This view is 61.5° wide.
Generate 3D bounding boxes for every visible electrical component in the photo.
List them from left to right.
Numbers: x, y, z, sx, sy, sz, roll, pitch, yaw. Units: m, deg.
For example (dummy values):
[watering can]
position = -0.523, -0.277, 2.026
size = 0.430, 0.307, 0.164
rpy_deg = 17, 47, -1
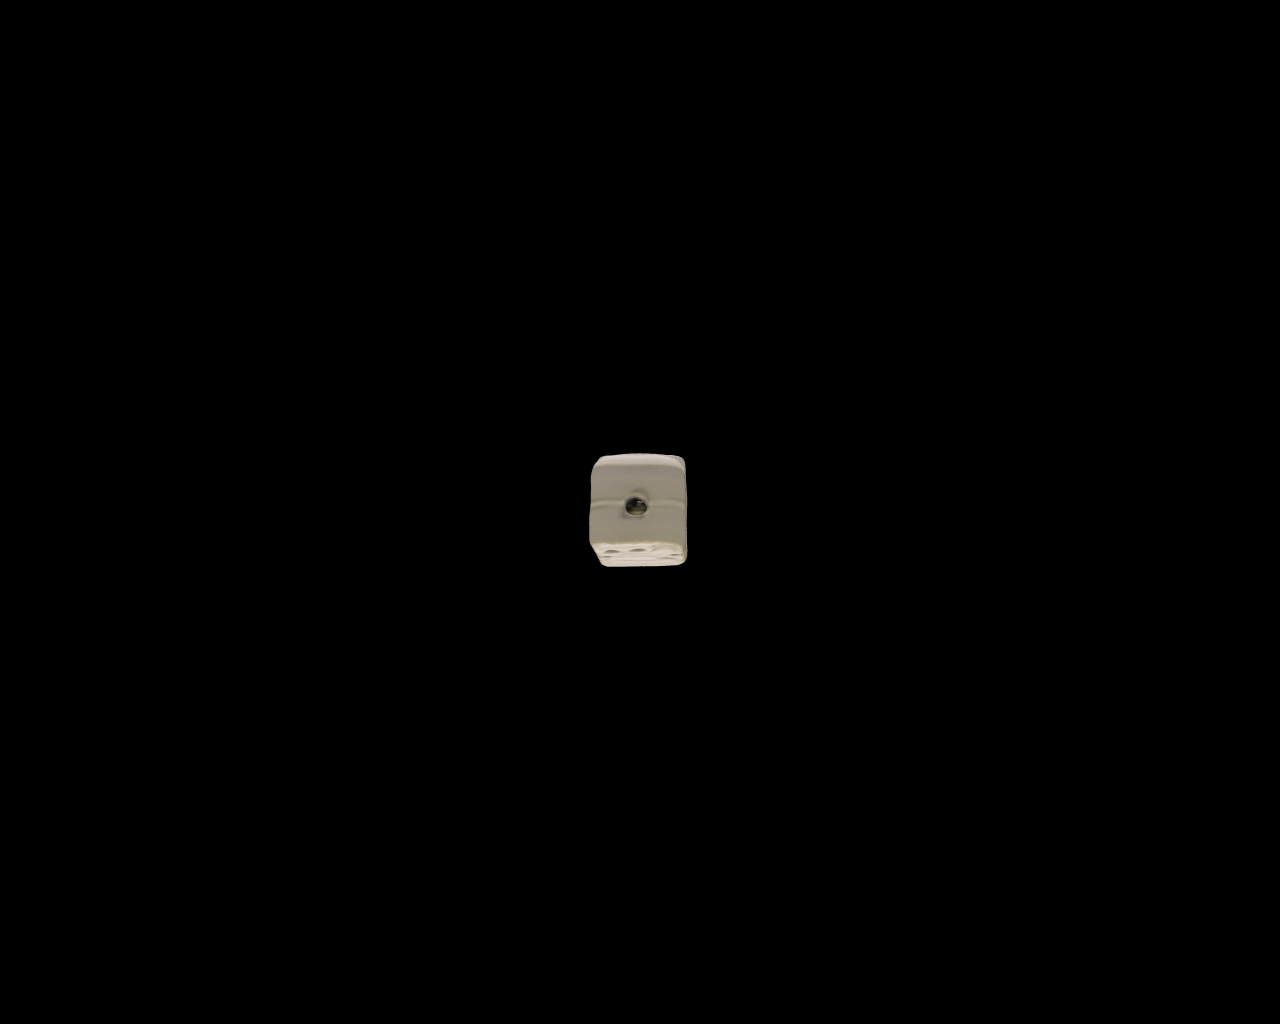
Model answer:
[electrical component]
position = 0.001, -0.003, 0.650
size = 0.054, 0.059, 0.095
rpy_deg = -1, -11, 4
